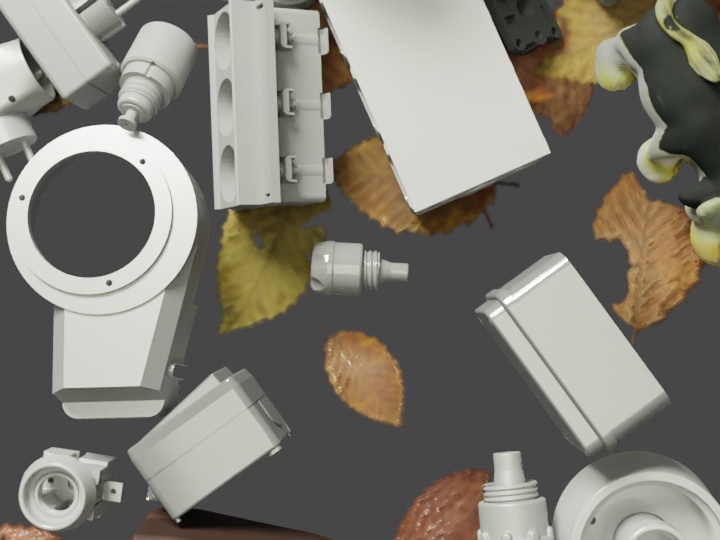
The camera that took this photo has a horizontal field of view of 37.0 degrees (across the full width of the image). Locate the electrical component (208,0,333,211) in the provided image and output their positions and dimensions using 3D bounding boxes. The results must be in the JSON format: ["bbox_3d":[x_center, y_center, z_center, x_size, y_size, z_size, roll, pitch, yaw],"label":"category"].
[{"bbox_3d":[-0.056,-0.100,0.668,0.063,0.079,0.121,-2,90,-25],"label":"electrical component"}]

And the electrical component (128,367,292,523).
[{"bbox_3d":[-0.100,0.109,0.674,0.096,0.062,0.061,-36,88,2],"label":"electrical component"}]

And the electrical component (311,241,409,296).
[{"bbox_3d":[0.000,0.000,0.684,0.061,0.035,0.035,3,90,0],"label":"electrical component"}]

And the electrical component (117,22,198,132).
[{"bbox_3d":[-0.131,-0.120,0.674,0.040,0.040,0.078,18,59,3],"label":"electrical component"}]

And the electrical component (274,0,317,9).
[{"bbox_3d":[-0.045,-0.190,0.675,0.045,0.055,0.045,0,90,3],"label":"electrical component"}]

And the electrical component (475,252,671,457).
[{"bbox_3d":[0.126,0.051,0.656,0.057,0.078,0.113,-36,88,0],"label":"electrical component"}]

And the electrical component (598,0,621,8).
[{"bbox_3d":[0.200,-0.261,0.661,0.186,0.060,0.105,-36,88,2],"label":"electrical component"}]

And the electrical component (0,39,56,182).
[{"bbox_3d":[-0.233,-0.096,0.690,0.077,0.043,0.079,-26,88,3],"label":"electrical component"}]

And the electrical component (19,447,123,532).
[{"bbox_3d":[-0.186,0.138,0.682,0.066,0.055,0.048,8,90,3],"label":"electrical component"}]

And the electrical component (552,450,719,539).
[{"bbox_3d":[0.176,0.170,0.661,0.108,0.060,0.108,0,90,3],"label":"electrical component"}]

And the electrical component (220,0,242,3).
[{"bbox_3d":[-0.086,-0.200,0.686,0.040,0.040,0.046,21,85,3],"label":"electrical component"}]

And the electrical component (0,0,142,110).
[{"bbox_3d":[-0.175,-0.160,0.686,0.076,0.047,0.083,-36,88,2],"label":"electrical component"}]

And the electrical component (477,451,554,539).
[{"bbox_3d":[0.095,0.146,0.675,0.048,0.048,0.062,-5,83,3],"label":"electrical component"}]

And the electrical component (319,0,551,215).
[{"bbox_3d":[0.044,-0.119,0.668,0.089,0.062,0.150,-24,89,3],"label":"electrical component"}]
